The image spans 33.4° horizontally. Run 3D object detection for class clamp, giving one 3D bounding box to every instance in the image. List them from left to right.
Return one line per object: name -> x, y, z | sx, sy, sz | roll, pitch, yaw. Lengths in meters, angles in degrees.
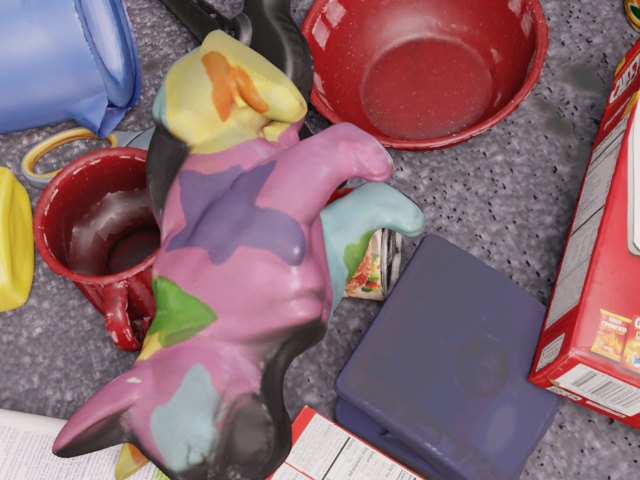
clamp -> -0.041, -0.138, 0.694 | 0.165, 0.036, 0.210 | -34, 60, 37

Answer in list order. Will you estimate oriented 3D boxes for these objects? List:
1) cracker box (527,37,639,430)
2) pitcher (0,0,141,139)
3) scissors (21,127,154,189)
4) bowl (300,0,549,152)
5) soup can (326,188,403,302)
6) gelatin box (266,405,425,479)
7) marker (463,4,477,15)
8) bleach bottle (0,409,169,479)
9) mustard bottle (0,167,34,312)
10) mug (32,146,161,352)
cracker box -> 0.220, 0.007, 0.578 | 0.164, 0.072, 0.213 | 22, 66, -3
pitcher -> -0.256, -0.136, 0.734 | 0.243, 0.145, 0.149 | -13, 37, 7
scissors -> -0.106, -0.054, 0.726 | 0.202, 0.016, 0.096 | -11, 63, 4
bowl -> 0.068, -0.116, 0.703 | 0.162, 0.055, 0.162 | -5, 62, 8
soup can -> -0.004, 0.001, 0.648 | 0.102, 0.068, 0.068 | 4, 63, 13
gelatin box -> 0.009, 0.138, 0.545 | 0.089, 0.030, 0.073 | 31, 46, 8
marker -> 0.105, -0.208, 0.767 | 0.020, 0.020, 0.121 | -7, 61, 7
bleach bottle -> -0.099, 0.160, 0.586 | 0.251, 0.068, 0.102 | 9, 65, 12
mustard bottle -> -0.287, 0.014, 0.699 | 0.191, 0.058, 0.096 | -11, 62, 5
mug -> -0.117, 0.013, 0.654 | 0.093, 0.081, 0.117 | -11, 61, 4
